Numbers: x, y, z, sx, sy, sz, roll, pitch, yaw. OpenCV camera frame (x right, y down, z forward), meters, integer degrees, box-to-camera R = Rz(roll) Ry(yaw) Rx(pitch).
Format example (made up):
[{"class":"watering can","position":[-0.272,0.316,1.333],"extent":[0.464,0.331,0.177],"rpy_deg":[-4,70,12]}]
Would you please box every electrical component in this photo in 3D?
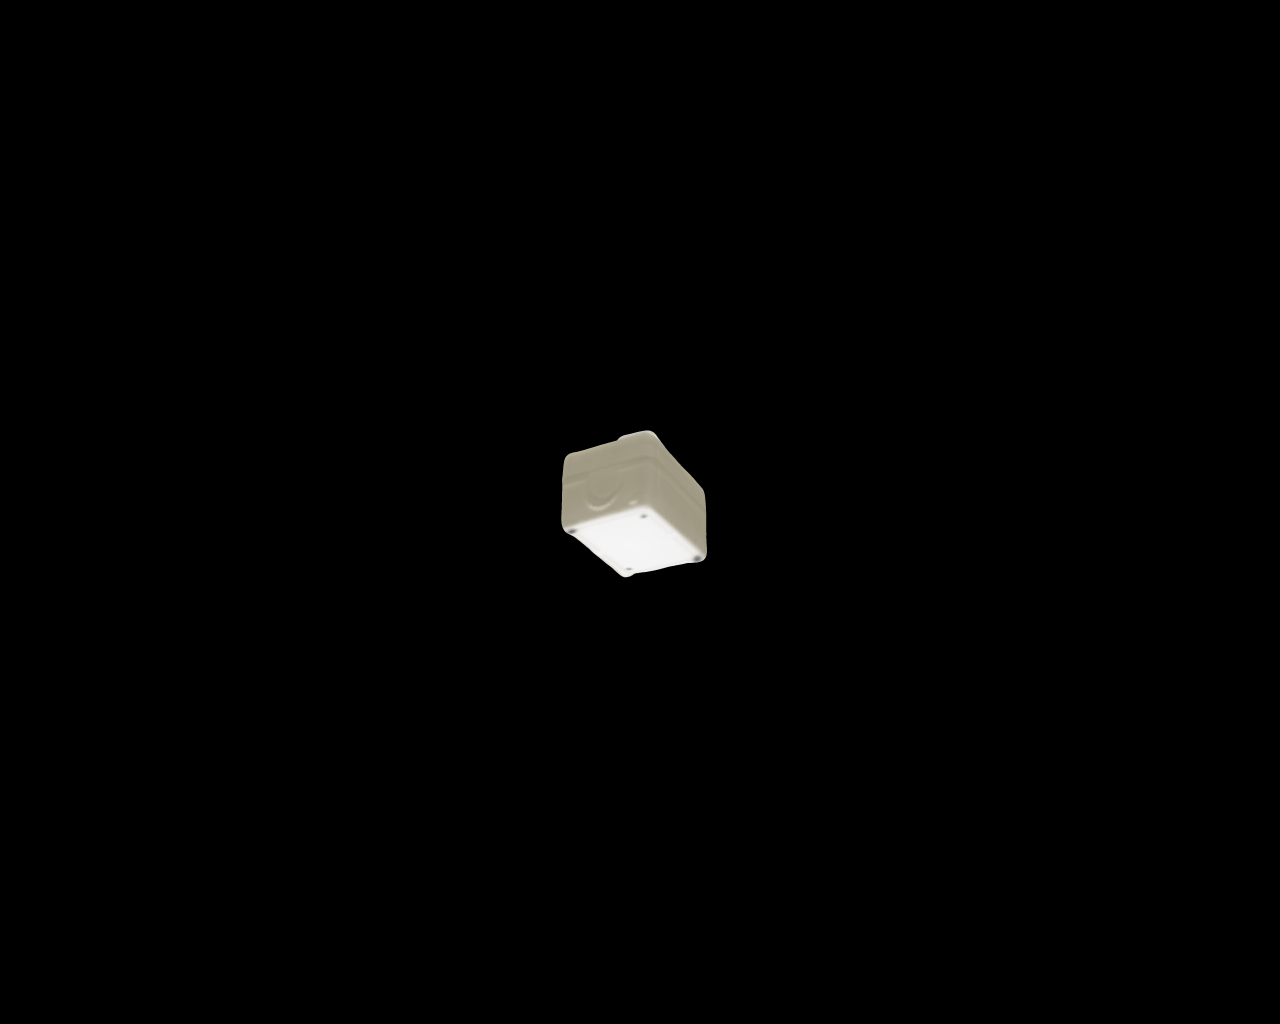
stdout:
[{"class":"electrical component","position":[0.001,-0.003,0.650],"extent":[0.061,0.061,0.096],"rpy_deg":[-14,-32,24]}]
